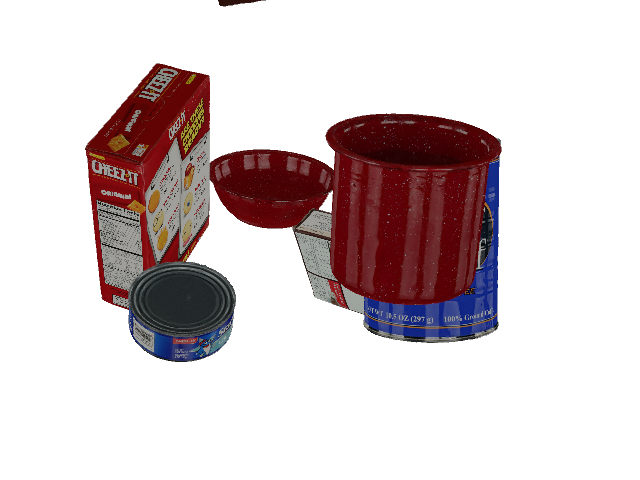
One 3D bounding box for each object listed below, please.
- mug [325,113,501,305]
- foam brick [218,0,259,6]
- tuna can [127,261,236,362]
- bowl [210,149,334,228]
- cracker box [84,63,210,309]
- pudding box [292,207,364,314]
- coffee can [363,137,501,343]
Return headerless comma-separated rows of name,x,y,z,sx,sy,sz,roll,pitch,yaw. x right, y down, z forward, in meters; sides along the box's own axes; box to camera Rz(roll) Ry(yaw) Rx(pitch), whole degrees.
mug,0.051,-0.021,0.591,0.093,0.081,0.117,9,24,14
foam brick,-0.072,-0.255,0.947,0.053,0.051,0.078,-7,-40,7
tuna can,-0.112,0.057,0.860,0.086,0.034,0.086,5,40,-5
bowl,-0.061,-0.058,1.310,0.162,0.055,0.162,5,26,-2
cracker box,-0.178,-0.053,1.133,0.072,0.214,0.164,15,44,11
pudding box,0.034,0.024,1.003,0.114,0.090,0.039,15,45,37
coffee can,0.082,-0.005,0.794,0.103,0.140,0.103,-1,11,0
